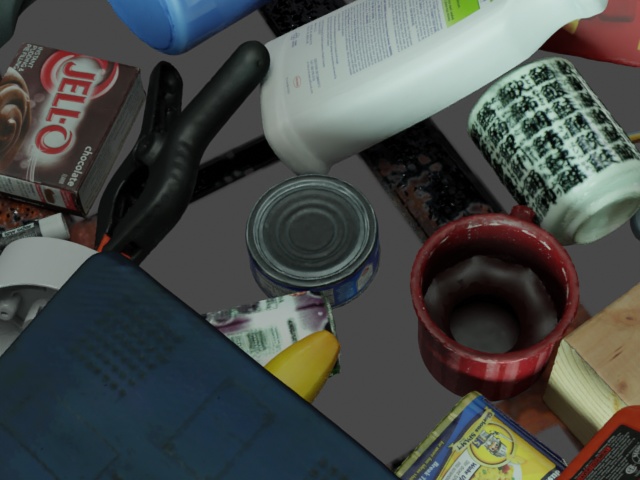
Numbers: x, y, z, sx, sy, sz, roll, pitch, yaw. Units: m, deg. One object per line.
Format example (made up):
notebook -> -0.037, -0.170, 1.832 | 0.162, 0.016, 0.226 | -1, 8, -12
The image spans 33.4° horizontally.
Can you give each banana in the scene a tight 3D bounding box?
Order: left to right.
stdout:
banana -> -0.037, 0.139, 0.569 | 0.069, 0.037, 0.197 | 8, 65, 6

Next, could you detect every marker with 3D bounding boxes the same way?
marker -> -0.226, 0.009, 0.702 | 0.121, 0.020, 0.020 | -18, 61, -6

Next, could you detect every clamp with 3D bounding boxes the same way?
clamp -> -0.106, -0.058, 0.708 | 0.120, 0.039, 0.171 | 9, 65, 58

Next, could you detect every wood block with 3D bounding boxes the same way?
wood block -> 0.239, 0.049, 0.605 | 0.206, 0.091, 0.090 | -34, 64, -14

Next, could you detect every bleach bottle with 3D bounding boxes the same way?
bleach bottle -> 0.083, -0.128, 0.668 | 0.251, 0.068, 0.102 | -22, 52, 23

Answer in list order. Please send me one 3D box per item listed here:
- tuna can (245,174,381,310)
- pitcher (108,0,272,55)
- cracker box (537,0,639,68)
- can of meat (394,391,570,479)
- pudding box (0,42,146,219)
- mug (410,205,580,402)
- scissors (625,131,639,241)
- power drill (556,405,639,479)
tuna can -> -0.004, 0.001, 0.681 | 0.086, 0.034, 0.086 | -2, 60, 4
pitcher -> -0.035, -0.236, 0.741 | 0.242, 0.149, 0.145 | -39, 65, -20
cracker box -> 0.181, -0.205, 0.709 | 0.214, 0.164, 0.072 | 13, 18, 11
can of meat -> 0.087, 0.145, 0.582 | 0.084, 0.057, 0.102 | 38, 69, 24
pudding box -> -0.182, -0.078, 0.735 | 0.090, 0.039, 0.113 | 13, 63, 11
mug -> 0.102, 0.034, 0.628 | 0.093, 0.081, 0.117 | 15, 63, 12
scissors -> 0.285, -0.031, 0.689 | 0.202, 0.016, 0.096 | 7, 64, 8
power drill -> 0.169, 0.185, 0.502 | 0.184, 0.057, 0.187 | -46, 111, -13
